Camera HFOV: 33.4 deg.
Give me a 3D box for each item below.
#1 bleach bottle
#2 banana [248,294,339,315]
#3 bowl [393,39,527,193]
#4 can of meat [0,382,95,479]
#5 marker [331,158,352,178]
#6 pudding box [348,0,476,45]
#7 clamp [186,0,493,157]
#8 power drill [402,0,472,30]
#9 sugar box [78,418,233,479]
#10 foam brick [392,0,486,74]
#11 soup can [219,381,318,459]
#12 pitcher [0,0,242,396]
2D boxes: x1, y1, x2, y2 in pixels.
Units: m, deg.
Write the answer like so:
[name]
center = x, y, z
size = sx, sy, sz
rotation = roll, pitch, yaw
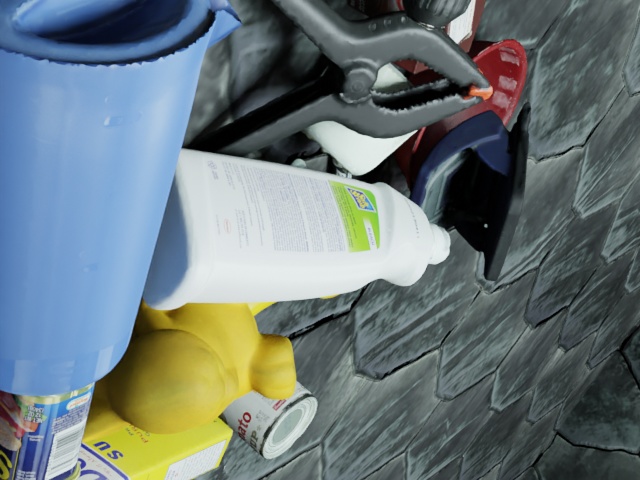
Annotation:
[bleach bottle]
center = -0.005, 0.001, 0.733
size = 0.250, 0.102, 0.068
rotation = 6, 152, -39
[banana]
center = -0.036, 0.043, 0.915
size = 0.197, 0.037, 0.070
rotation = -22, 145, -49
[bowl]
center = 0.111, -0.116, 0.940
size = 0.162, 0.055, 0.162
rotation = -39, 152, -27
[can of meat]
center = -0.186, 0.095, 0.652
size = 0.057, 0.102, 0.084
rotation = -21, 138, -49
[marker]
center = 0.018, -0.054, 0.903
size = 0.020, 0.020, 0.121
rotation = -38, 151, -29
[pudding box]
center = 0.063, -0.189, 0.723
size = 0.039, 0.090, 0.113
rotation = -44, 154, -22
[clamp]
center = 0.012, -0.104, 0.713
size = 0.209, 0.036, 0.165
rotation = 7, 128, -24
[power drill]
center = 0.097, -0.226, 0.597
size = 0.187, 0.057, 0.185
rotation = -77, -170, -58
[sugar box]
center = -0.157, 0.152, 0.782
size = 0.175, 0.093, 0.048
rotation = -13, 133, -55
[foam brick]
center = 0.082, -0.170, 0.824
size = 0.078, 0.051, 0.053
rotation = -28, 145, -42
[soup can]
center = -0.060, 0.128, 0.904
size = 0.068, 0.102, 0.068
rotation = -39, 152, -26
[pitcher]
center = -0.147, -0.033, 0.542
size = 0.144, 0.149, 0.243
rotation = -57, 169, -49
